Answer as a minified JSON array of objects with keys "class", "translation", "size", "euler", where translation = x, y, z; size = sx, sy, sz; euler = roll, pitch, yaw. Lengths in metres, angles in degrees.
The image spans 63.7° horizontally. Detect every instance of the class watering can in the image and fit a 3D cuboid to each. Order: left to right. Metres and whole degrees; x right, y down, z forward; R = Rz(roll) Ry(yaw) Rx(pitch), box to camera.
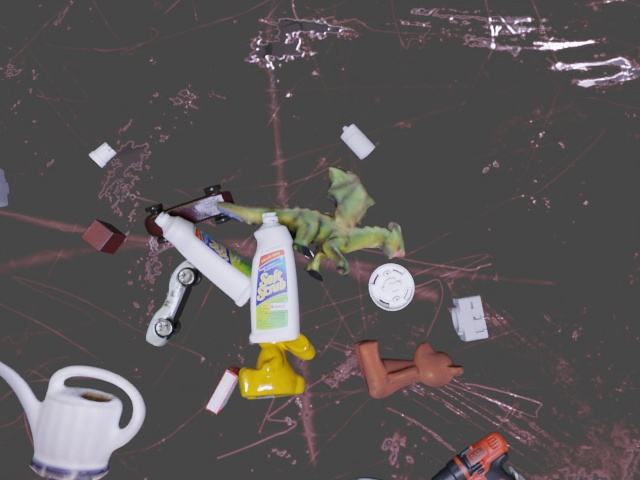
[{"class":"watering can","translation":[-0.537,0.366,1.061],"size":[0.348,0.103,0.226],"euler":[10,83,2]}]

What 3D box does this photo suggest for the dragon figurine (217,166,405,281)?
[{"class":"dragon figurine","translation":[0.003,-0.057,1.139],"size":[0.411,0.120,0.247],"euler":[32,67,3]}]
